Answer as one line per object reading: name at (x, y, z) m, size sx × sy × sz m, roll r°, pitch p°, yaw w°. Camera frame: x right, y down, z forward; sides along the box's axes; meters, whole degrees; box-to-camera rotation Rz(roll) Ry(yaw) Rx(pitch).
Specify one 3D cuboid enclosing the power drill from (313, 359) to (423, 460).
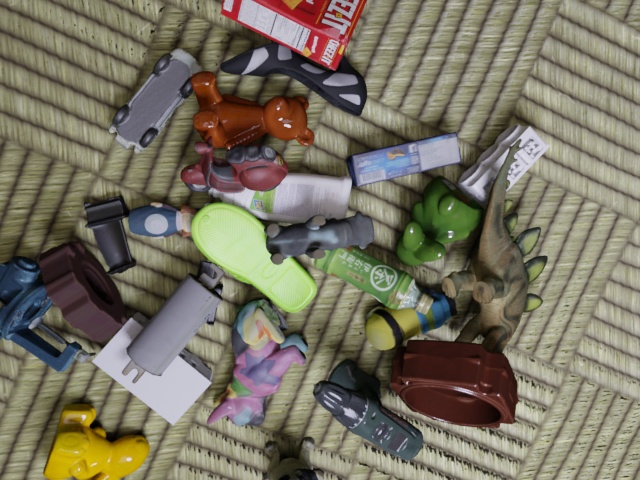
power drill at (0.071, 0.286, 0.966) m, size 0.232 × 0.207 × 0.086 m, roll 36°, pitch 86°, yaw -11°

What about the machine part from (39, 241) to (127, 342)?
machine part at (-0.398, 0.085, 0.913) m, size 0.056 × 0.179 × 0.179 m, roll -31°, pitch 99°, yaw -5°

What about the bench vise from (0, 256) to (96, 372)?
bench vise at (-0.517, 0.157, 0.936) m, size 0.241 × 0.129 × 0.223 m, roll 35°, pitch 89°, yaw 0°

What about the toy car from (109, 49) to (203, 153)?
toy car at (-0.288, -0.244, 0.946) m, size 0.073 × 0.056 × 0.201 m, roll 39°, pitch 93°, yaw -15°

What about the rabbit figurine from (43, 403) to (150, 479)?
rabbit figurine at (-0.405, 0.400, 0.983) m, size 0.173 × 0.122 × 0.162 m, roll 13°, pitch 98°, yaw -26°

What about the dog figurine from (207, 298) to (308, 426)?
dog figurine at (-0.137, 0.237, 0.991) m, size 0.219 × 0.108 × 0.191 m, roll -41°, pitch 99°, yaw 3°

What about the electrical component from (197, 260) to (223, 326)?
electrical component at (-0.219, 0.094, 0.994) m, size 0.075 × 0.048 × 0.119 m, roll 9°, pitch 95°, yaw -7°

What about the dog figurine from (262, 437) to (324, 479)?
dog figurine at (-0.048, 0.475, 0.983) m, size 0.121 × 0.191 × 0.172 m, roll -15°, pitch 99°, yaw -3°

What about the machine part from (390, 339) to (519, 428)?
machine part at (0.242, 0.263, 0.967) m, size 0.200 × 0.202 × 0.087 m, roll 55°, pitch 45°, yaw -44°

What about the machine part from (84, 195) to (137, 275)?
machine part at (-0.375, -0.007, 0.974) m, size 0.084 × 0.039 × 0.138 m, roll -13°, pitch 96°, yaw -9°

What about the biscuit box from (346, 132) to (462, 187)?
biscuit box at (0.153, -0.148, 0.994) m, size 0.203 × 0.063 × 0.059 m, roll -13°, pitch 99°, yaw -3°

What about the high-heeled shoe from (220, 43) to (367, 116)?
high-heeled shoe at (-0.041, -0.270, 0.949) m, size 0.249 × 0.086 × 0.145 m, roll -14°, pitch 96°, yaw -10°

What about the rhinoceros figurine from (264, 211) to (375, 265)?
rhinoceros figurine at (-0.002, -0.003, 0.916) m, size 0.190 × 0.112 × 0.073 m, roll -10°, pitch 86°, yaw 8°

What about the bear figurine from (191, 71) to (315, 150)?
bear figurine at (-0.112, -0.217, 0.930) m, size 0.196 × 0.131 × 0.120 m, roll -5°, pitch 70°, yaw 1°

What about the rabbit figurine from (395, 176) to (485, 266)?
rabbit figurine at (0.205, -0.011, 0.976) m, size 0.121 × 0.159 × 0.170 m, roll 38°, pitch 112°, yaw 3°

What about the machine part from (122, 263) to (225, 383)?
machine part at (-0.249, 0.144, 0.926) m, size 0.079 × 0.079 × 0.243 m, roll 41°, pitch 84°, yaw -8°

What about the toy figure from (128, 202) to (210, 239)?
toy figure at (-0.263, -0.034, 0.973) m, size 0.154 × 0.058 × 0.064 m, roll -1°, pitch 135°, yaw -7°

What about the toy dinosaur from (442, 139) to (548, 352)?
toy dinosaur at (0.322, 0.061, 0.974) m, size 0.198 × 0.105 × 0.470 m, roll -29°, pitch 126°, yaw -31°

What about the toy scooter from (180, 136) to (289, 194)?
toy scooter at (-0.145, -0.127, 0.888) m, size 0.184 × 0.135 × 0.075 m, roll -6°, pitch 69°, yaw -3°

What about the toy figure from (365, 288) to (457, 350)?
toy figure at (0.171, 0.146, 1.016) m, size 0.180 × 0.089 × 0.082 m, roll -18°, pitch 90°, yaw -1°
